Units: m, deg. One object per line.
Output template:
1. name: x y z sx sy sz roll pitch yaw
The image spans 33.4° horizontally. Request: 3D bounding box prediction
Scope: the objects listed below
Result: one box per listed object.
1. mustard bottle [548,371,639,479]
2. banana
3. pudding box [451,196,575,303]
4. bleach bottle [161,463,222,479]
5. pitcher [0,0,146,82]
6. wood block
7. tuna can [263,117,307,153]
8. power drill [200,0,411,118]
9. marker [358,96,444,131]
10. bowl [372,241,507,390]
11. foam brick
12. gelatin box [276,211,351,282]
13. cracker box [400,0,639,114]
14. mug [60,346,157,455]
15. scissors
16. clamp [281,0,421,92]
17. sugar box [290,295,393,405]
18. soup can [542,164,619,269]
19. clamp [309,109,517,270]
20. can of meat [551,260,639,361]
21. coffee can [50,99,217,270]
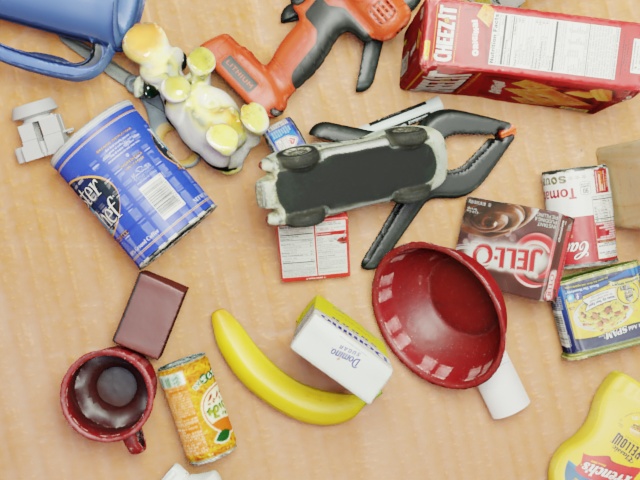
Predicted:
1. mustard bottle: 0.296 0.239 1.118 0.096 0.058 0.191 35 91 -1
2. banana: -0.037 0.144 1.121 0.197 0.037 0.069 27 73 -3
3. pudding box: 0.195 0.009 1.089 0.114 0.039 0.090 13 91 41
4. bleach bottle: -0.059 0.317 1.111 0.251 0.068 0.102 40 90 0
5. pitcher: -0.298 -0.264 1.055 0.243 0.149 0.145 12 131 2
6. wood block: 0.348 -0.060 1.035 0.091 0.206 0.090 -10 92 -1
7. tuna can: -0.026 -0.082 1.087 0.033 0.086 0.086 -28 92 -2
8. power drill: -0.031 -0.230 1.069 0.188 0.057 0.184 -43 88 12
9. marker: 0.071 -0.121 1.121 0.121 0.020 0.020 -21 92 -1
10. bowl: 0.132 0.068 1.085 0.055 0.162 0.162 -29 93 -43
11. foam brick: -0.174 0.076 1.105 0.051 0.053 0.078 22 92 -2
12. gelatin box: -0.007 0.001 1.094 0.073 0.030 0.089 -6 134 -1
13. cracker box: 0.194 -0.176 1.050 0.213 0.164 0.072 6 89 -2
14. mug: -0.206 0.164 1.092 0.093 0.081 0.117 -27 92 -1
15. scissors: -0.192 -0.141 1.116 0.201 0.016 0.096 18 91 -2
16. clamp: 0.044 -0.254 1.108 0.120 0.039 0.171 34 92 -6
17. sugar box: 0.021 0.103 1.048 0.093 0.176 0.048 36 90 -2
18. soup can: 0.268 -0.024 1.103 0.068 0.068 0.102 -7 91 -1
19. clamp: 0.100 -0.085 1.107 0.210 0.036 0.164 -29 105 -2
20. can of meat: 0.293 0.072 1.114 0.102 0.057 0.084 -14 90 -1
21. coffee can: -0.187 -0.055 1.075 0.103 0.103 0.140 -40 92 0
